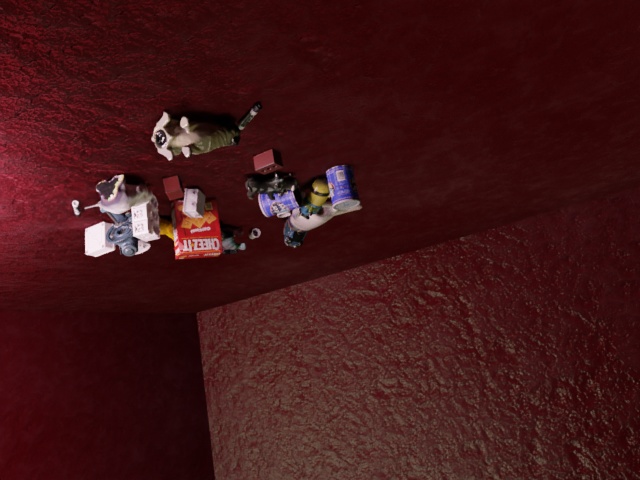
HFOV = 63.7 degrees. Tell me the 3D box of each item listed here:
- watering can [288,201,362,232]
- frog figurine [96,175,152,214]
[{"bbox_3d":[0.007,-0.112,2.230,0.348,0.105,0.221,-1,161,-44],"label":"watering can"},{"bbox_3d":[-0.618,-0.132,1.656,0.136,0.125,0.157,-35,147,13],"label":"frog figurine"}]
